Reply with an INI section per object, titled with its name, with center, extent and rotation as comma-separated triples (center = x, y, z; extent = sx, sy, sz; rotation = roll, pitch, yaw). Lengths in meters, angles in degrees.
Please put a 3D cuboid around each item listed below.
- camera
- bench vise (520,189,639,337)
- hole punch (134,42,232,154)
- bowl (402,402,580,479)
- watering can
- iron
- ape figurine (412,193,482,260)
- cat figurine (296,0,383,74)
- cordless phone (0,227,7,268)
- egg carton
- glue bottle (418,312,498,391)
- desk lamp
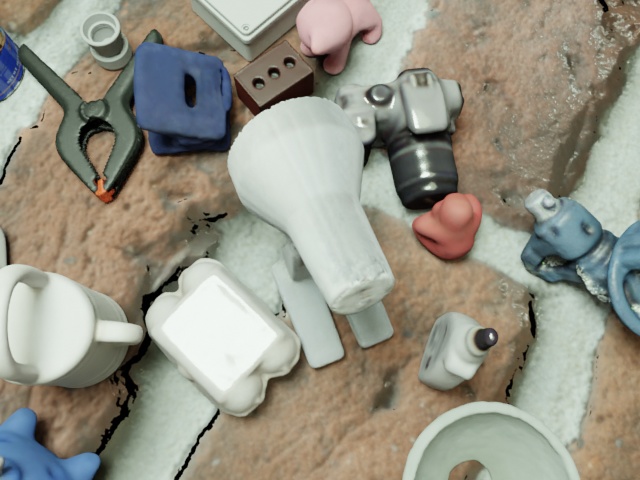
[camera]
center = 0.093, -0.106, 0.623
extent = 0.143, 0.101, 0.137
rotation = -8, 75, -4
[bench vise]
center = 0.293, 0.022, 0.536
extent = 0.207, 0.220, 0.121
rotation = 18, 75, 3
[hole punch]
center = -0.148, -0.158, 0.632
extent = 0.101, 0.091, 0.108
rotation = -4, 75, -3
[bowl]
center = 0.155, 0.240, 0.547
extent = 0.167, 0.075, 0.167
rotation = 1, 75, -2
[watering can]
center = -0.254, 0.082, 0.510
extent = 0.173, 0.194, 0.101
rotation = -19, 76, -7
[iron]
center = -0.312, 0.280, 0.482
extent = 0.118, 0.141, 0.258
rotation = 31, 76, 6
[ape figurine]
center = 0.139, -0.022, 0.607
extent = 0.078, 0.092, 0.076
rotation = -5, 75, -3
[cat figurine]
center = 0.019, -0.252, 0.650
extent = 0.067, 0.118, 0.128
rotation = 41, 77, 9
[cordless phone]
center = -0.373, 0.030, 0.524
extent = 0.094, 0.185, 0.147
rotation = -7, 75, -4
[egg carton]
center = -0.099, 0.097, 0.577
extent = 0.150, 0.069, 0.107
rotation = 41, 77, 8
[glue bottle]
center = 0.132, 0.100, 0.533
extent = 0.037, 0.173, 0.078
rotation = 22, 75, 4
[desk lamp]
center = 0.005, 0.002, 0.532
extent = 0.118, 0.213, 0.203
rotation = -22, 77, -8
